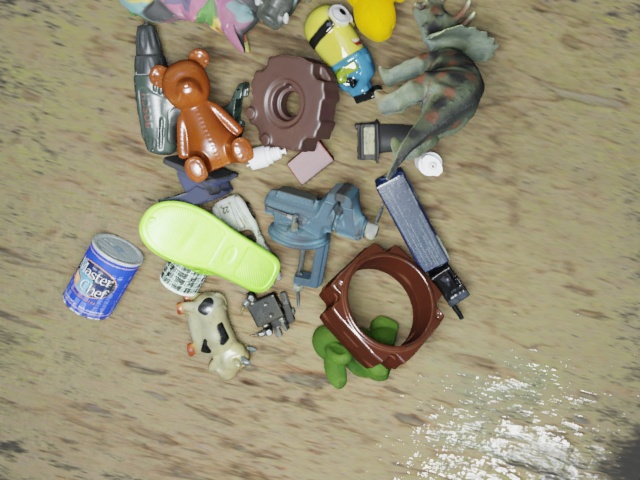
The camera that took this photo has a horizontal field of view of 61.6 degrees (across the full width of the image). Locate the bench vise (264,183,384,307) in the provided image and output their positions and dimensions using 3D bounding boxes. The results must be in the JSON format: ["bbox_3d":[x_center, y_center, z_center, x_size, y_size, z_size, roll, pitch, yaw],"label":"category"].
[{"bbox_3d":[-0.004,0.002,1.019,0.224,0.129,0.240,11,118,2],"label":"bench vise"}]

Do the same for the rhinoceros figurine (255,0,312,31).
[{"bbox_3d":[-0.039,-0.442,0.906,0.073,0.112,0.190,33,96,-10],"label":"rhinoceros figurine"}]

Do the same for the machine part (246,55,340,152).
[{"bbox_3d":[-0.050,-0.241,0.952,0.180,0.056,0.179,6,101,32],"label":"machine part"}]

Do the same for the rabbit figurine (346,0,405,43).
[{"bbox_3d":[0.105,-0.424,0.897,0.162,0.122,0.173,23,99,5],"label":"rabbit figurine"}]

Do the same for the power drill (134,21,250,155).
[{"bbox_3d":[-0.237,-0.264,0.977,0.207,0.086,0.231,7,107,-4],"label":"power drill"}]

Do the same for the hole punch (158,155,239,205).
[{"bbox_3d":[-0.228,-0.099,1.000,0.116,0.142,0.092,20,104,11],"label":"hole punch"}]

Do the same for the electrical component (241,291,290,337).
[{"bbox_3d":[-0.114,0.148,1.083,0.078,0.045,0.102,-18,99,7],"label":"electrical component"}]

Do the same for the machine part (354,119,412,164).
[{"bbox_3d":[0.137,-0.188,1.011,0.139,0.039,0.084,-5,97,5],"label":"machine part"}]

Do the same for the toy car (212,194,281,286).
[{"bbox_3d":[-0.144,0.007,1.062,0.073,0.056,0.201,-23,103,7],"label":"toy car"}]

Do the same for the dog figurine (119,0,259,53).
[{"bbox_3d":[-0.214,-0.398,0.927,0.191,0.108,0.219,-38,104,10],"label":"dog figurine"}]

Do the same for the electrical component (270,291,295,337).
[{"bbox_3d":[-0.083,0.155,1.119,0.063,0.021,0.094,-14,103,5],"label":"electrical component"}]

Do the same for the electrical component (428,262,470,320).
[{"bbox_3d":[0.264,0.099,1.067,0.048,0.075,0.119,-36,97,11],"label":"electrical component"}]

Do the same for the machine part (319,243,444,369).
[{"bbox_3d":[0.117,0.122,1.009,0.201,0.087,0.201,47,61,4],"label":"machine part"}]

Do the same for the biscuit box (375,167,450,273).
[{"bbox_3d":[0.177,-0.039,1.039,0.063,0.059,0.202,-27,104,10],"label":"biscuit box"}]

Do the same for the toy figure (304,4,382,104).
[{"bbox_3d":[0.040,-0.328,0.952,0.089,0.082,0.180,-26,106,6],"label":"toy figure"}]

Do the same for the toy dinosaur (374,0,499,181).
[{"bbox_3d":[0.196,-0.243,0.863,0.192,0.405,0.131,-21,132,27],"label":"toy dinosaur"}]

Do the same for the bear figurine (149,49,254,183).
[{"bbox_3d":[-0.200,-0.211,0.894,0.120,0.132,0.195,-22,110,-8],"label":"bear figurine"}]

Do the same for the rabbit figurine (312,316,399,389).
[{"bbox_3d":[0.060,0.230,1.084,0.170,0.159,0.121,11,116,14],"label":"rabbit figurine"}]

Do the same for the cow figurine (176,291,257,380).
[{"bbox_3d":[-0.209,0.198,1.106,0.127,0.085,0.194,-9,104,10],"label":"cow figurine"}]
